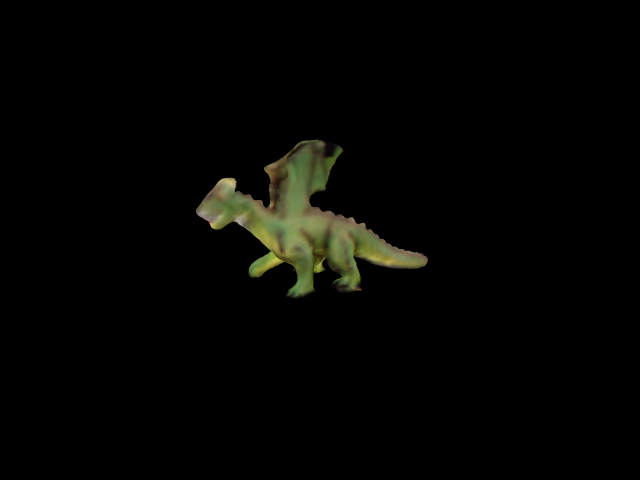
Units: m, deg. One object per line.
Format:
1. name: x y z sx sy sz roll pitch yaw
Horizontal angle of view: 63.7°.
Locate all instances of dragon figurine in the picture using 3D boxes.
1. dragon figurine: 0.003 -0.043 0.850 0.411 0.240 0.123 -7 16 -22
